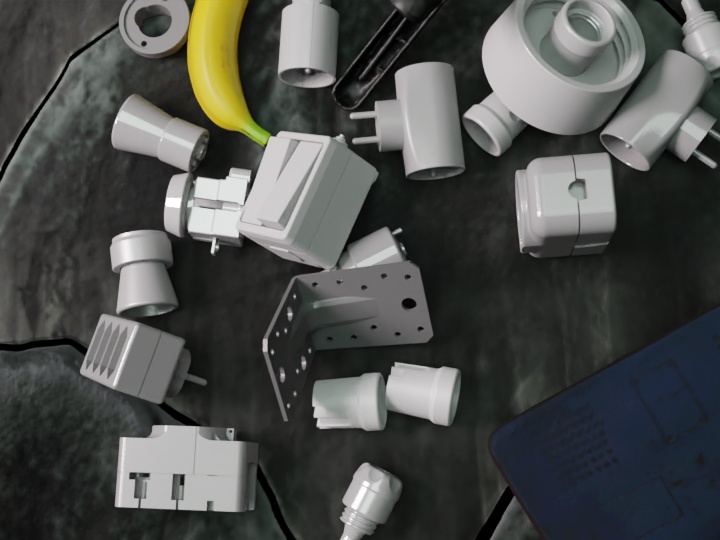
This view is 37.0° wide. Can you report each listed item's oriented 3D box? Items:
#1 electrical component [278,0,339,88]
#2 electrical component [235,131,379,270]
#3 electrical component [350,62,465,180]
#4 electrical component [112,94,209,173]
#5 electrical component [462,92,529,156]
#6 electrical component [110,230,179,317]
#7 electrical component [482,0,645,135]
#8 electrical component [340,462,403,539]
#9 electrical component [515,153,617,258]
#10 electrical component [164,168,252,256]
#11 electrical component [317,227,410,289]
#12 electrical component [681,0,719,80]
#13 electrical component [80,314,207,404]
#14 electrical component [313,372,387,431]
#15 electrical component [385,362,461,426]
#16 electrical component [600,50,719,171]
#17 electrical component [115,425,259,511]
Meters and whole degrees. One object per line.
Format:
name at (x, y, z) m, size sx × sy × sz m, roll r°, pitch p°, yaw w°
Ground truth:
electrical component at (-0.037, -0.182, 0.808) m, size 0.043 × 0.043 × 0.081 m, roll 2°, pitch 80°, yaw 7°
electrical component at (-0.038, -0.057, 0.762) m, size 0.062 × 0.061 × 0.096 m, roll 14°, pitch 76°, yaw 47°
electrical component at (0.033, -0.106, 0.780) m, size 0.079 × 0.043 × 0.077 m, roll -5°, pitch 83°, yaw -3°
electrical component at (-0.147, -0.100, 0.806) m, size 0.065 × 0.044 × 0.044 m, roll 23°, pitch 82°, yaw 5°
electrical component at (0.104, -0.112, 0.782) m, size 0.046 × 0.040 × 0.040 m, roll -43°, pitch 78°, yaw -8°
electrical component at (-0.158, 0.003, 0.785) m, size 0.045 × 0.045 × 0.055 m, roll -10°, pitch 77°, yaw 4°
electrical component at (0.147, -0.156, 0.752) m, size 0.108 × 0.060 × 0.108 m, roll 7°, pitch 63°, yaw -15°
electrical component at (0.003, 0.166, 0.742) m, size 0.035 × 0.035 × 0.061 m, roll 27°, pitch 86°, yaw 10°
electrical component at (0.138, -0.042, 0.735) m, size 0.059 × 0.095 × 0.053 m, roll -4°, pitch 79°, yaw 6°
electrical component at (-0.112, -0.045, 0.790) m, size 0.055 × 0.048 × 0.066 m, roll 8°, pitch 80°, yaw 0°
electrical component at (0.000, 0.000, 0.770) m, size 0.078 × 0.040 × 0.040 m, roll -26°, pitch 78°, yaw 1°
electrical component at (0.250, -0.170, 0.779) m, size 0.035 × 0.035 × 0.061 m, roll -19°, pitch 75°, yaw 3°
electrical component at (-0.145, 0.068, 0.762) m, size 0.076 × 0.083 × 0.047 m, roll 24°, pitch 81°, yaw -28°
electrical component at (-0.007, 0.093, 0.755) m, size 0.046 × 0.040 × 0.040 m, roll -4°, pitch 79°, yaw 11°
electrical component at (0.044, 0.085, 0.750) m, size 0.046 × 0.040 × 0.040 m, roll 9°, pitch 80°, yaw 13°
electrical component at (0.226, -0.103, 0.764) m, size 0.079 × 0.043 × 0.077 m, roll 37°, pitch 85°, yaw 10°
electrical component at (-0.120, 0.138, 0.752) m, size 0.089 × 0.050 × 0.055 m, roll 1°, pitch 80°, yaw 6°
